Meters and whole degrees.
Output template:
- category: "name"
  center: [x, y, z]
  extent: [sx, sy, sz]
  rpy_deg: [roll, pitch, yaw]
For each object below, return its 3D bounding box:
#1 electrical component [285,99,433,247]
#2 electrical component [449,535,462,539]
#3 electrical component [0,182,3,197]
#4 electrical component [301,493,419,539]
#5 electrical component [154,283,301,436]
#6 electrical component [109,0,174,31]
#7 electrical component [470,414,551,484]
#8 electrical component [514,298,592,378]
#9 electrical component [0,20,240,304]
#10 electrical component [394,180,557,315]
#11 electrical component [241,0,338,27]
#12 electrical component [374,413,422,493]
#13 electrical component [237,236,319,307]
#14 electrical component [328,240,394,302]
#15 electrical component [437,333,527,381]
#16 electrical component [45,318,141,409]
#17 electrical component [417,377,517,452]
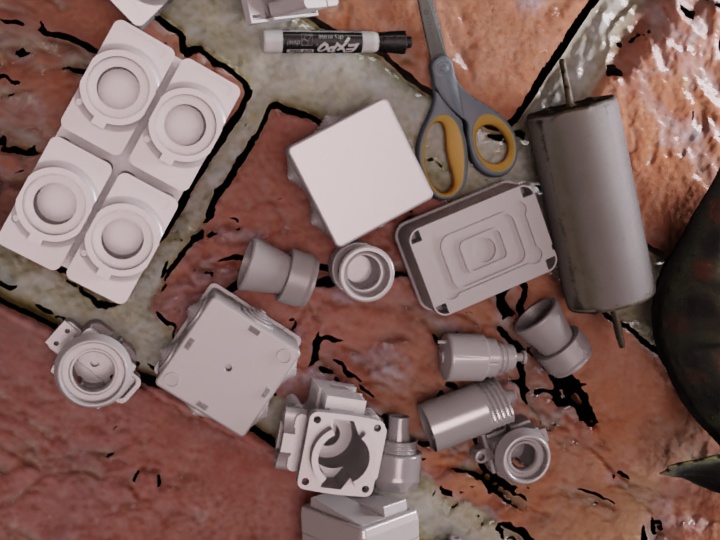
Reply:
- category: "electrical component"
  center: [-0.003, -0.078, 0.857]
  extent: [0.100, 0.048, 0.099]
  rpy_deg: [-29, 102, -7]
- category: "electrical component"
  center: [0.077, 0.268, 0.921]
  extent: [0.043, 0.043, 0.081]
  rpy_deg: [5, 96, -12]
- category: "electrical component"
  center: [-0.310, 0.005, 0.783]
  extent: [0.062, 0.089, 0.150]
  rpy_deg: [11, 95, -13]
- category: "electrical component"
  center: [-0.005, 0.213, 0.875]
  extent: [0.062, 0.096, 0.061]
  rpy_deg: [-9, 100, -40]
- category: "electrical component"
  center: [-0.105, 0.072, 0.854]
  extent: [0.100, 0.048, 0.099]
  rpy_deg: [34, 94, -11]
- category: "electrical component"
  center: [-0.152, -0.228, 0.804]
  extent: [0.089, 0.056, 0.050]
  rpy_deg: [-45, 103, -3]
- category: "electrical component"
  center: [0.132, 0.153, 0.911]
  extent: [0.066, 0.055, 0.048]
  rpy_deg: [-19, 100, -9]
- category: "electrical component"
  center: [0.164, 0.058, 0.912]
  extent: [0.045, 0.045, 0.055]
  rpy_deg: [-41, 103, -4]
- category: "electrical component"
  center: [-0.181, -0.081, 0.814]
  extent: [0.105, 0.060, 0.186]
  rpy_deg: [29, 91, -14]
- category: "electrical component"
  center: [0.093, -0.019, 0.881]
  extent: [0.113, 0.057, 0.078]
  rpy_deg: [-23, 101, -8]
- category: "electrical component"
  center: [-0.061, -0.252, 0.809]
  extent: [0.079, 0.063, 0.121]
  rpy_deg: [-23, 105, -49]
- category: "electrical component"
  center: [0.031, 0.152, 0.897]
  extent: [0.043, 0.043, 0.062]
  rpy_deg: [3, 95, -12]
- category: "electrical component"
  center: [-0.065, 0.002, 0.857]
  extent: [0.055, 0.045, 0.045]
  rpy_deg: [18, 93, -14]
- category: "electrical component"
  center: [0.000, 0.000, 0.865]
  extent: [0.045, 0.055, 0.045]
  rpy_deg: [-2, 97, -12]
- category: "electrical component"
  center: [0.102, 0.073, 0.903]
  extent: [0.078, 0.040, 0.040]
  rpy_deg: [1, 97, -12]
- category: "electrical component"
  center: [-0.206, 0.074, 0.830]
  extent: [0.078, 0.057, 0.058]
  rpy_deg: [42, 87, -14]
- category: "electrical component"
  center: [0.094, 0.119, 0.905]
  extent: [0.081, 0.043, 0.043]
  rpy_deg: [-19, 101, -9]
